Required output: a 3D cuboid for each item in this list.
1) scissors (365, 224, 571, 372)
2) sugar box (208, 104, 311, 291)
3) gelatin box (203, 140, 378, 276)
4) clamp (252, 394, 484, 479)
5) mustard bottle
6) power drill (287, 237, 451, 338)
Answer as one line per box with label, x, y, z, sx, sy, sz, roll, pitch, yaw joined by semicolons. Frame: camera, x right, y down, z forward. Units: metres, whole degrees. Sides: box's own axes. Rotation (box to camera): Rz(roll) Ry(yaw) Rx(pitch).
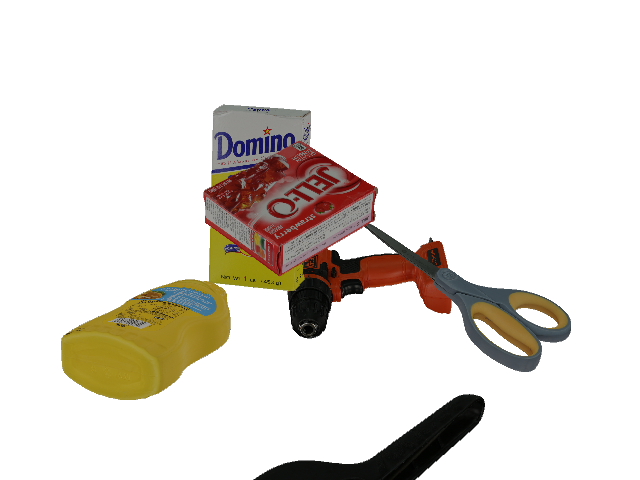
scissors;0.122;0.034;0.862;0.096;0.016;0.202;-10;39;-27
sugar box;-0.061;-0.043;1.057;0.093;0.176;0.048;5;17;10
gelatin box;-0.019;-0.023;0.688;0.089;0.030;0.073;-31;50;-33
clamp;0.025;0.159;0.650;0.210;0.036;0.164;-6;29;3
mustard bottle;-0.133;0.076;0.930;0.096;0.058;0.191;7;18;22
power drill;0.055;0.053;1.238;0.187;0.057;0.184;-2;28;2
